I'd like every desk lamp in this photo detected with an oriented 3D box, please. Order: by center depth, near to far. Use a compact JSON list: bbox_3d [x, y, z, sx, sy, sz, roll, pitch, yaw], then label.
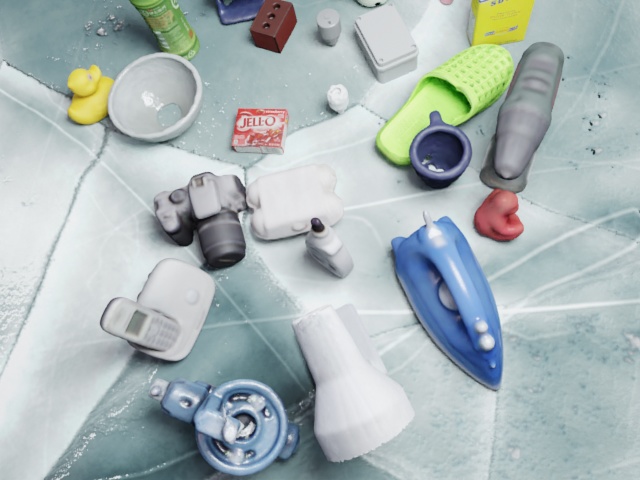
[{"bbox_3d":[0.029,0.173,0.743,0.118,0.214,0.203,-27,70,-1],"label":"desk lamp"}]

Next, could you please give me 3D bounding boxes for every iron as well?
[{"bbox_3d":[0.192,0.080,0.788,0.118,0.141,0.258,-25,70,0],"label":"iron"}]

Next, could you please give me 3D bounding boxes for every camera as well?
[{"bbox_3d":[-0.179,-0.026,0.899,0.143,0.101,0.136,-19,70,2],"label":"camera"}]

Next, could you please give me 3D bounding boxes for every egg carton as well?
[{"bbox_3d":[-0.040,-0.059,0.906,0.150,0.069,0.107,-14,70,4],"label":"egg carton"}]

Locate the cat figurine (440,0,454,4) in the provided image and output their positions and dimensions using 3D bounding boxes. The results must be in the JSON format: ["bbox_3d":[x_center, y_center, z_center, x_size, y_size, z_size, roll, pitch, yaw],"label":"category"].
[{"bbox_3d":[0.224,-0.496,0.986,0.067,0.118,0.127,-20,70,2],"label":"cat figurine"}]

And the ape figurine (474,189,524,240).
[{"bbox_3d":[0.268,-0.043,0.844,0.076,0.092,0.078,-3,71,8],"label":"ape figurine"}]

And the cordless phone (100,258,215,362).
[{"bbox_3d":[-0.234,0.090,0.824,0.094,0.185,0.148,15,75,13],"label":"cordless phone"}]

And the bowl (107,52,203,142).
[{"bbox_3d":[-0.275,-0.236,0.996,0.167,0.075,0.167,-2,72,8],"label":"bowl"}]

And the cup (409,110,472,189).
[{"bbox_3d":[0.181,-0.130,0.884,0.091,0.095,0.118,-7,71,6],"label":"cup"}]

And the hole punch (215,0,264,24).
[{"bbox_3d":[-0.152,-0.466,1.045,0.108,0.091,0.101,-12,70,5],"label":"hole punch"}]

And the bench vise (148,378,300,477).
[{"bbox_3d":[-0.141,0.240,0.742,0.207,0.220,0.121,1,72,9],"label":"bench vise"}]

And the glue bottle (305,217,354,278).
[{"bbox_3d":[0.008,0.003,0.823,0.078,0.173,0.037,39,81,18],"label":"glue bottle"}]

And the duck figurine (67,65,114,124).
[{"bbox_3d":[-0.417,-0.264,1.020,0.077,0.086,0.105,34,80,17],"label":"duck figurine"}]

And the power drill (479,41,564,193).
[{"bbox_3d":[0.283,-0.151,0.815,0.075,0.208,0.230,17,75,14],"label":"power drill"}]
